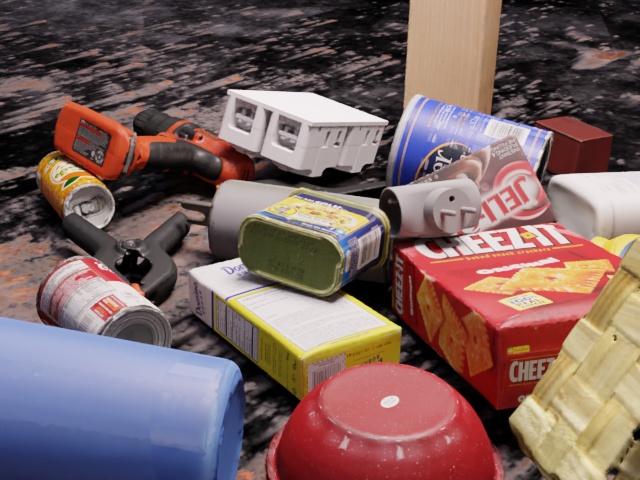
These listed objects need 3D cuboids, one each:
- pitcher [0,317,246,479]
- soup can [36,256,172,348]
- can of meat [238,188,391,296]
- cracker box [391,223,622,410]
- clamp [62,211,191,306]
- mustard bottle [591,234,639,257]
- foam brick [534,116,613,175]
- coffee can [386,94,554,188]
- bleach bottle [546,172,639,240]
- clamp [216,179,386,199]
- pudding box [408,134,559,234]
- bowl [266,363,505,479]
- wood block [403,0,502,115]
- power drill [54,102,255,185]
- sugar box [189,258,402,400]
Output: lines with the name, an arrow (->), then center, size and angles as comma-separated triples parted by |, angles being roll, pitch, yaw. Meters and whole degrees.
pitcher -> -0.175, 0.122, 0.653 | 0.243, 0.149, 0.145 | 7, 10, 5
soup can -> -0.169, 0.062, 0.831 | 0.068, 0.068, 0.102 | -17, 31, -34
can of meat -> -0.006, 0.001, 0.880 | 0.102, 0.057, 0.083 | 17, 23, 25
cracker box -> 0.167, 0.050, 0.836 | 0.164, 0.072, 0.214 | -6, 18, -15
clamp -> -0.181, 0.016, 0.963 | 0.120, 0.039, 0.171 | -2, 25, -3
mustard bottle -> 0.299, 0.038, 0.911 | 0.192, 0.058, 0.096 | 21, 39, 37
foam brick -> 0.288, -0.105, 1.226 | 0.052, 0.051, 0.078 | -11, 28, -29
coffee can -> 0.148, -0.076, 1.054 | 0.140, 0.103, 0.102 | 18, 29, 15
bleach bottle -> 0.356, -0.034, 1.067 | 0.250, 0.068, 0.103 | -6, 26, -19
clamp -> 0.001, -0.035, 1.082 | 0.210, 0.036, 0.164 | 9, 24, 8
pudding box -> 0.147, -0.031, 0.972 | 0.113, 0.090, 0.039 | -26, -14, 7
bowl -> 0.044, 0.129, 0.712 | 0.162, 0.055, 0.162 | 1, 25, 0
wood block -> 0.154, -0.203, 1.247 | 0.091, 0.206, 0.090 | 10, 26, 18
power drill -> -0.186, -0.105, 1.139 | 0.185, 0.057, 0.187 | 27, 17, 35
sugar box -> -0.025, 0.064, 0.860 | 0.093, 0.048, 0.176 | -13, 25, -32
